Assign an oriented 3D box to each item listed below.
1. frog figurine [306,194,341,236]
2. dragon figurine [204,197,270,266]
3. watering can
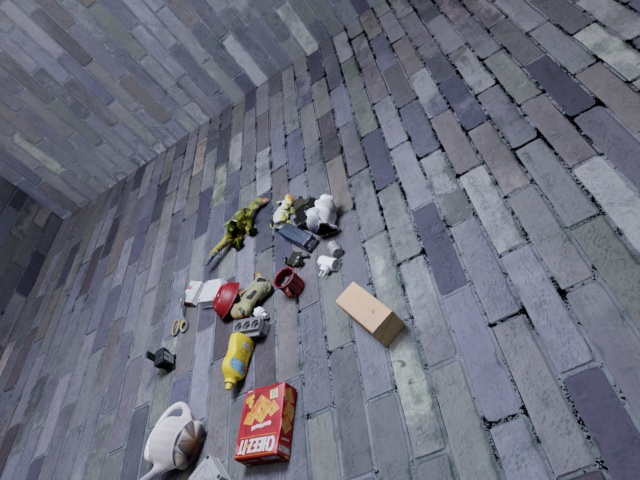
[{"bbox_3d":[0.006,-0.101,2.003,0.120,0.137,0.163,-48,45,45],"label":"frog figurine"},{"bbox_3d":[-0.394,-0.057,2.390,0.411,0.121,0.245,-42,19,-2],"label":"dragon figurine"},{"bbox_3d":[-0.504,0.703,1.688,0.223,0.102,0.356,-9,46,36],"label":"watering can"}]
